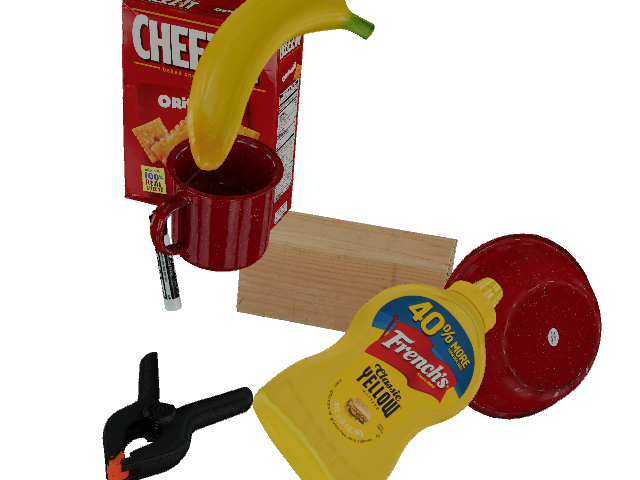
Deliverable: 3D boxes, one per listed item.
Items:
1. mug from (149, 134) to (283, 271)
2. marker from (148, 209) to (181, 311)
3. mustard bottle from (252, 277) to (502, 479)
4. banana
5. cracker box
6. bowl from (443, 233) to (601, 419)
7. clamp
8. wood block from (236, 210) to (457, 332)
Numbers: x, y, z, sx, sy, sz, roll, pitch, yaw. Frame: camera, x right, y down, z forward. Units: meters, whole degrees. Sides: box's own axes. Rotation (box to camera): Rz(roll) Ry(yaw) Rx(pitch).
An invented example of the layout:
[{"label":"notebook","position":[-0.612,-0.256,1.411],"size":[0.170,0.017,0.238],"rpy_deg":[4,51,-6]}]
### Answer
[{"label":"mug","position":[-0.088,-0.024,0.861],"size":[0.093,0.081,0.117],"rpy_deg":[34,45,29]},{"label":"marker","position":[-0.172,0.022,1.185],"size":[0.020,0.121,0.020],"rpy_deg":[-5,25,2]},{"label":"mustard bottle","position":[0.054,0.085,0.715],"size":[0.191,0.096,0.058],"rpy_deg":[-37,-3,-25]},{"label":"banana","position":[-0.034,-0.121,0.684],"size":[0.197,0.069,0.037],"rpy_deg":[-46,0,-38]},{"label":"cracker box","position":[-0.108,-0.127,1.043],"size":[0.164,0.214,0.072],"rpy_deg":[14,33,15]},{"label":"bowl","position":[0.178,0.076,0.894],"size":[0.161,0.162,0.055],"rpy_deg":[0,5,-21]},{"label":"clamp","position":[-0.155,0.163,0.996],"size":[0.120,0.039,0.171],"rpy_deg":[18,29,26]},{"label":"wood block","position":[0.027,0.036,1.091],"size":[0.206,0.091,0.090],"rpy_deg":[10,22,10]}]
